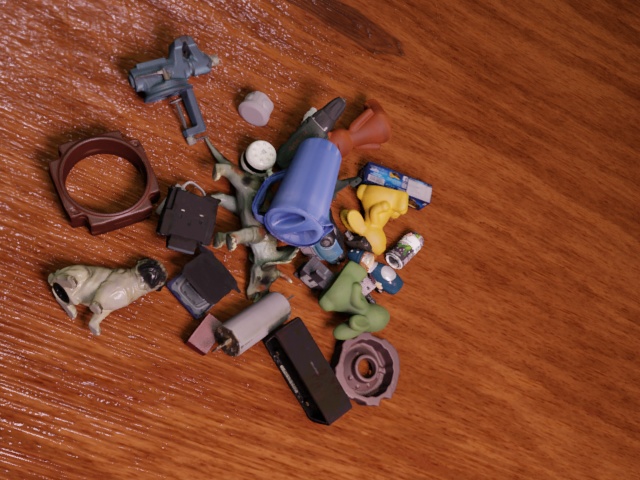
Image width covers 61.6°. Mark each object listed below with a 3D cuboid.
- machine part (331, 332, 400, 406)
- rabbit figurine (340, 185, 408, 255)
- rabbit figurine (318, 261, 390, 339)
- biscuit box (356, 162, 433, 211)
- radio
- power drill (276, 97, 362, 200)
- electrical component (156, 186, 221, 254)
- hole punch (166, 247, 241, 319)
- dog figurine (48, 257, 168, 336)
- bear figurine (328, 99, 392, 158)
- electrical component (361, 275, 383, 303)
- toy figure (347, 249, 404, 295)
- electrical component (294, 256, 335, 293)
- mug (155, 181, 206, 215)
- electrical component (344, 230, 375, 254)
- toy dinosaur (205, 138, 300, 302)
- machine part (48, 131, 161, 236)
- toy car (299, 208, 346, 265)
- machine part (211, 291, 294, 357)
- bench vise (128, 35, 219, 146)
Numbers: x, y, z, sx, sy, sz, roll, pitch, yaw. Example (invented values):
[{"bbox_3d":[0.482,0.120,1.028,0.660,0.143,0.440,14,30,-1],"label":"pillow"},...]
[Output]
[{"bbox_3d":[0.106,0.306,1.281,0.179,0.056,0.179,7,71,-21],"label":"machine part"},{"bbox_3d":[0.138,-0.050,1.375,0.162,0.122,0.173,10,89,-16],"label":"rabbit figurine"},{"bbox_3d":[0.090,0.156,1.258,0.170,0.121,0.159,38,44,-4],"label":"rabbit figurine"},{"bbox_3d":[0.201,-0.144,1.453,0.203,0.063,0.059,18,69,-15],"label":"biscuit box"},{"bbox_3d":[-0.032,0.290,1.188,0.073,0.131,0.229,-28,86,-26],"label":"radio"},{"bbox_3d":[0.018,-0.212,1.346,0.232,0.086,0.207,-34,107,9],"label":"power drill"},{"bbox_3d":[-0.285,-0.039,1.157,0.115,0.058,0.134,15,83,-23],"label":"electrical component"},{"bbox_3d":[-0.261,0.098,1.193,0.142,0.092,0.116,47,34,0],"label":"hole punch"},{"bbox_3d":[-0.439,0.080,1.125,0.172,0.121,0.190,42,44,2],"label":"dog figurine"},{"bbox_3d":[0.089,-0.280,1.438,0.196,0.132,0.120,-21,119,3],"label":"bear figurine"},{"bbox_3d":[0.123,0.103,1.359,0.102,0.045,0.078,42,92,-2],"label":"electrical component"},{"bbox_3d":[0.133,0.070,1.310,0.154,0.058,0.064,39,27,-5],"label":"toy figure"},{"bbox_3d":[-0.009,0.078,1.270,0.075,0.119,0.048,41,64,-3],"label":"electrical component"},{"bbox_3d":[-0.302,-0.073,1.226,0.107,0.081,0.109,41,64,-15],"label":"mug"},{"bbox_3d":[0.099,0.011,1.343,0.021,0.063,0.094,-51,119,-29],"label":"electrical component"},{"bbox_3d":[-0.157,-0.066,1.263,0.192,0.131,0.405,2,69,-34],"label":"toy dinosaur"},{"bbox_3d":[-0.466,-0.125,1.170,0.201,0.087,0.201,-21,81,-25],"label":"machine part"},{"bbox_3d":[-0.003,-0.004,1.303,0.103,0.161,0.109,-14,52,13],"label":"toy car"},{"bbox_3d":[-0.144,0.182,1.178,0.243,0.079,0.079,-33,88,-44],"label":"machine part"},{"bbox_3d":[-0.326,-0.350,1.283,0.223,0.129,0.240,-28,106,-36],"label":"bench vise"}]
